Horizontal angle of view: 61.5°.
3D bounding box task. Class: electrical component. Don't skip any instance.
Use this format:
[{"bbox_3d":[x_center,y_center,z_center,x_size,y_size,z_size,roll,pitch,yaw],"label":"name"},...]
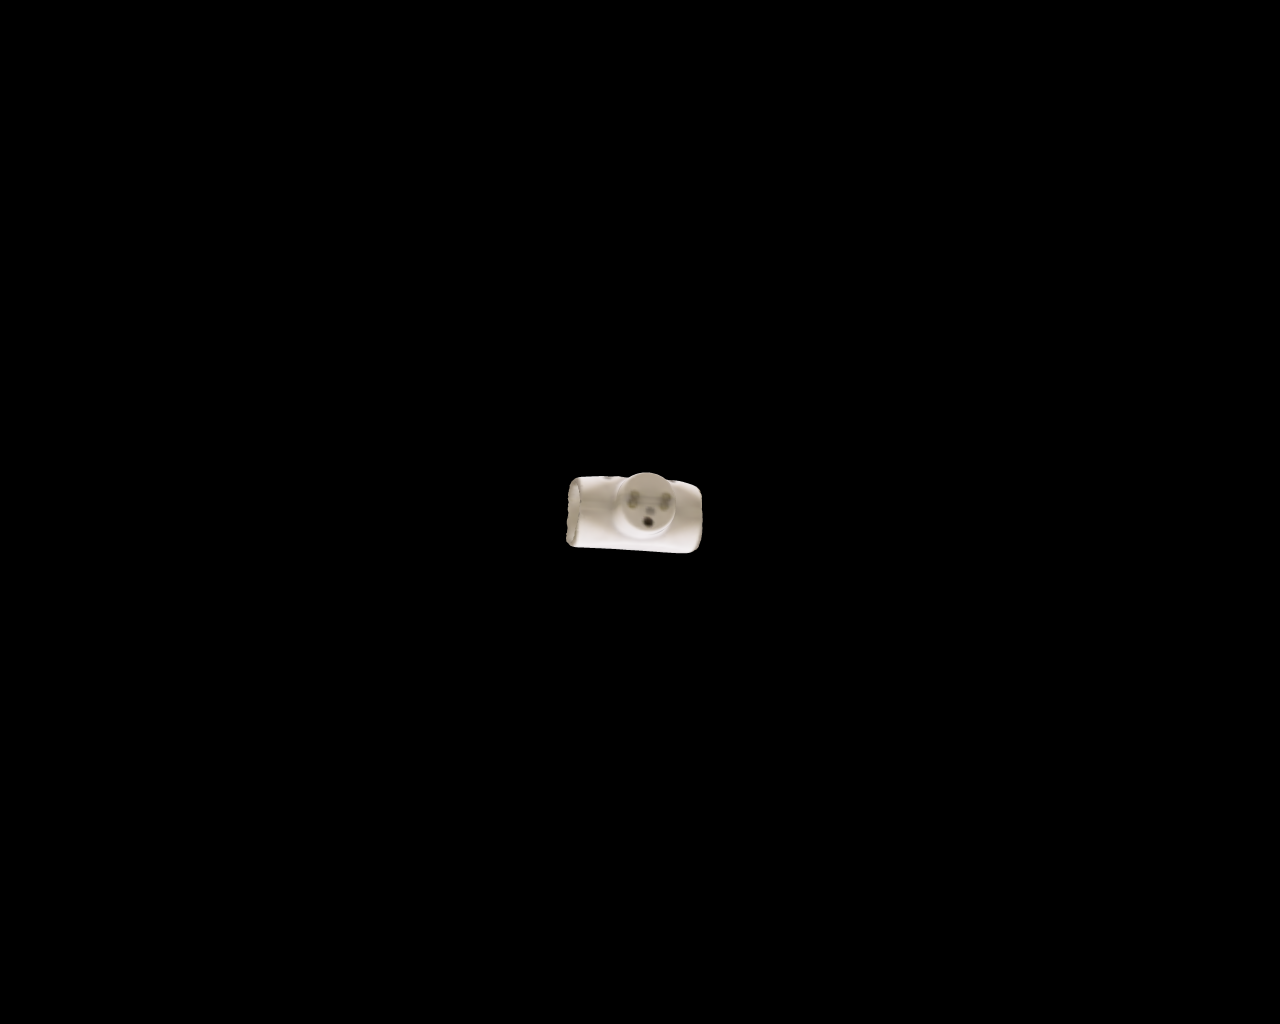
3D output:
[{"bbox_3d":[0.001,-0.003,0.650,0.077,0.044,0.079,4,-15,-14],"label":"electrical component"}]
